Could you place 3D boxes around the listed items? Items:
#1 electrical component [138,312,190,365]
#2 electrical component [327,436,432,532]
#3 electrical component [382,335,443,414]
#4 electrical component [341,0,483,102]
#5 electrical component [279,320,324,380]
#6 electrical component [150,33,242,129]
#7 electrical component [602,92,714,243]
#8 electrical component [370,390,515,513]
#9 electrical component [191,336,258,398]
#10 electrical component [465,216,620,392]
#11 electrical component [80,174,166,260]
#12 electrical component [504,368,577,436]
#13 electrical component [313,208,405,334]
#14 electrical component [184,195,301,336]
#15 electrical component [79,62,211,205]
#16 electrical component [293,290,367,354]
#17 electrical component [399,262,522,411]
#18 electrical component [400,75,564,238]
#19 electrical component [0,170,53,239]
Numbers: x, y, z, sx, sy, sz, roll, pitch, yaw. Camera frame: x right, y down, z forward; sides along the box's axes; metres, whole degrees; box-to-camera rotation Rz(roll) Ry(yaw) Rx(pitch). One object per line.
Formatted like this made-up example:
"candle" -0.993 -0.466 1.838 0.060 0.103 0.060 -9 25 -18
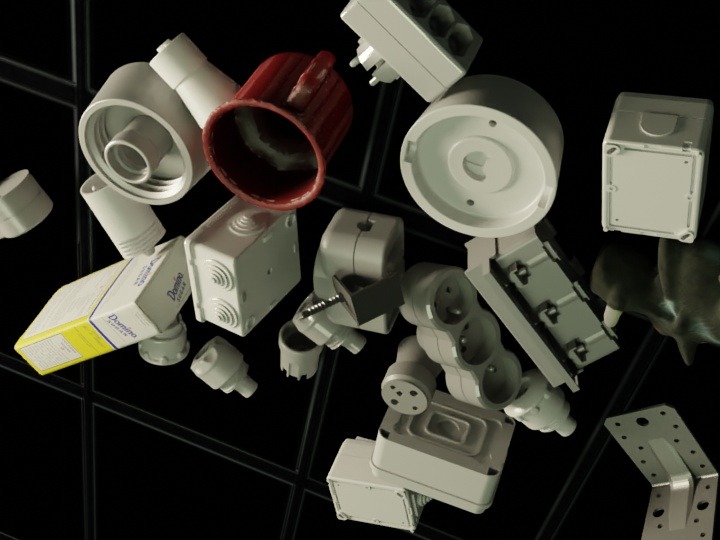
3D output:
"electrical component" -0.184 0.055 1.008 0.048 0.048 0.062 15 127 12
"electrical component" 0.026 0.203 1.029 0.096 0.061 0.061 5 131 21
"electrical component" 0.046 0.090 0.921 0.045 0.055 0.045 13 134 14
"electrical component" 0.024 -0.151 0.719 0.083 0.047 0.076 42 134 -14
"electrical component" -0.053 0.072 0.964 0.040 0.040 0.046 19 141 9
"electrical component" -0.124 -0.143 0.801 0.065 0.044 0.044 47 133 -12
"electrical component" 0.196 -0.065 0.709 0.062 0.061 0.096 9 141 20
"electrical component" 0.073 0.157 0.953 0.113 0.078 0.057 18 132 9
"electrical component" -0.125 0.095 1.016 0.062 0.043 0.043 42 134 -16
"electrical component" 0.138 0.020 0.802 0.063 0.078 0.121 -31 113 21
"electrical component" -0.200 -0.045 0.923 0.043 0.043 0.081 -7 126 30
"electrical component" 0.155 0.116 0.902 0.062 0.048 0.048 39 135 -20
"electrical component" 0.000 0.000 0.862 0.059 0.053 0.095 11 133 16
"electrical component" -0.091 -0.007 0.869 0.048 0.099 0.099 22 137 24
"electrical component" -0.169 -0.101 0.846 0.108 0.060 0.108 13 134 14
"electrical component" -0.023 0.047 0.924 0.062 0.043 0.043 38 135 -12
"electrical component" 0.072 0.052 0.879 0.074 0.052 0.138 11 139 54
"electrical component" 0.088 -0.083 0.740 0.108 0.060 0.108 13 134 14
"electrical component" -0.348 -0.063 0.971 0.138 0.052 0.073 -13 123 34
